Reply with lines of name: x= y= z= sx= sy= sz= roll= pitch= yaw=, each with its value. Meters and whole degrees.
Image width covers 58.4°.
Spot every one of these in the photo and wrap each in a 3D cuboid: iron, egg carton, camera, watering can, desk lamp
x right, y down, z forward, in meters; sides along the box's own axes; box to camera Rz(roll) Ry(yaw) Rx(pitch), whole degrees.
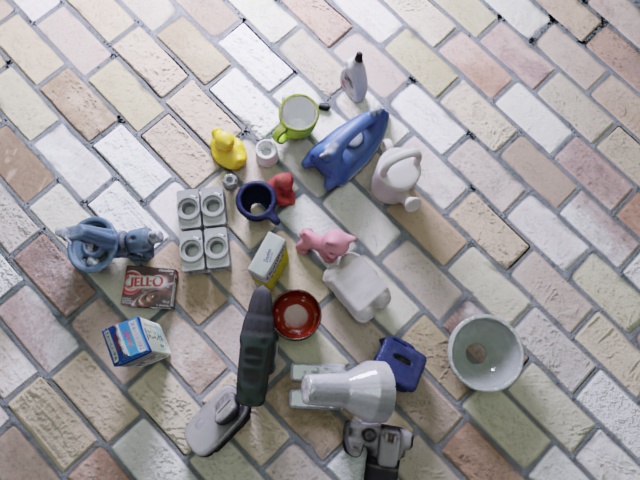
iron: x=0.079 y=-0.242 z=1.324 sx=0.118 sy=0.141 sz=0.258 roll=44 pitch=79 yaw=7
egg carton: x=0.084 y=0.104 z=1.280 sx=0.107 sy=0.069 sz=0.150 roll=-40 pitch=82 yaw=-11
camera: x=0.116 y=0.450 z=1.184 sx=0.143 sy=0.101 sz=0.137 roll=9 pitch=76 yaw=-1
watering can: x=0.179 y=-0.148 z=1.280 sx=0.101 sy=0.194 sz=0.173 roll=-39 pitch=81 yaw=-10
desk lamp: x=0.038 y=0.304 z=1.156 sx=0.203 sy=0.213 sz=0.118 roll=2 pitch=77 yaw=-2

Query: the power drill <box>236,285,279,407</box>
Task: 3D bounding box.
power drill: x=-0.127 y=0.220 z=1.170 sx=0.075 sy=0.208 sz=0.230 roll=5 pitch=77 yaw=-1

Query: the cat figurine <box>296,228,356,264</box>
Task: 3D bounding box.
cat figurine: x=0.012 y=0.005 z=1.275 sx=0.128 sy=0.118 sz=0.067 roll=16 pitch=76 yaw=1

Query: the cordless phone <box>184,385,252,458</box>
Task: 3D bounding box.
cordless phone: x=-0.209 y=0.366 z=1.144 sx=0.094 sy=0.185 sz=0.148 roll=40 pitch=78 yaw=7

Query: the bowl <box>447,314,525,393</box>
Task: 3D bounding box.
bowl: x=0.354 y=0.249 z=1.257 sx=0.167 sy=0.075 sz=0.167 roll=1 pitch=77 yaw=-3

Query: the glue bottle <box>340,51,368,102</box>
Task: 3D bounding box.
glue bottle: x=0.083 y=-0.394 z=1.343 sx=0.037 sy=0.173 sz=0.078 roll=-37 pitch=81 yaw=-10

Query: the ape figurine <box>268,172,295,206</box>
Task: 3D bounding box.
ape figurine: x=-0.086 y=-0.124 z=1.313 sx=0.076 sy=0.092 sz=0.078 roll=27 pitch=77 yaw=4

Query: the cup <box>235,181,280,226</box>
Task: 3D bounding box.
cup: x=-0.132 y=-0.069 z=1.296 sx=0.092 sy=0.095 sz=0.117 roll=-44 pitch=82 yaw=-11

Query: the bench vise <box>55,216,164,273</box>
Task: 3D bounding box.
bench vise: x=-0.448 y=-0.010 z=1.202 sx=0.207 sy=0.220 sz=0.121 roll=-26 pitch=79 yaw=-8

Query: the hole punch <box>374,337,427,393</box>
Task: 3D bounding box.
hole punch: x=0.168 y=0.266 z=1.235 sx=0.108 sy=0.091 sz=0.101 roll=27 pitch=77 yaw=4

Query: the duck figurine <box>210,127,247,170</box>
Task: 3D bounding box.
duck figurine: x=-0.216 y=-0.218 z=1.331 sx=0.077 sy=0.086 sz=0.104 roll=-39 pitch=81 yaw=-10
